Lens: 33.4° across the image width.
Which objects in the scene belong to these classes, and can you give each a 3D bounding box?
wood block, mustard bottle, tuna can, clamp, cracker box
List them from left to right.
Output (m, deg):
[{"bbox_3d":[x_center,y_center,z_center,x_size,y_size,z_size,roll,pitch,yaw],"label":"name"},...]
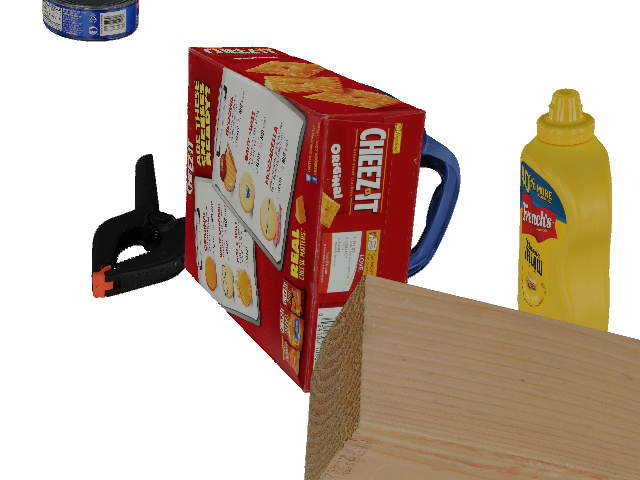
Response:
[{"bbox_3d":[-0.204,-0.208,0.949,0.086,0.034,0.086,5,33,-4],"label":"tuna can"},{"bbox_3d":[-0.162,-0.014,1.036,0.165,0.036,0.209,25,40,23],"label":"clamp"},{"bbox_3d":[-0.020,-0.026,0.677,0.072,0.164,0.214,-5,21,-25],"label":"cracker box"},{"bbox_3d":[0.103,0.099,0.569,0.206,0.091,0.090,14,-40,-12],"label":"wood block"},{"bbox_3d":[0.183,-0.020,0.801,0.058,0.192,0.096,-9,27,-9],"label":"mustard bottle"}]

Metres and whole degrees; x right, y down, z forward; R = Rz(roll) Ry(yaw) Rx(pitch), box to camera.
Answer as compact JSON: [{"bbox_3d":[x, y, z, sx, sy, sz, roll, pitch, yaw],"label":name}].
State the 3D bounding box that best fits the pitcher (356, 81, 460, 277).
[{"bbox_3d":[0.013,-0.009,0.952,0.144,0.243,0.149,-19,47,-35],"label":"pitcher"}]
